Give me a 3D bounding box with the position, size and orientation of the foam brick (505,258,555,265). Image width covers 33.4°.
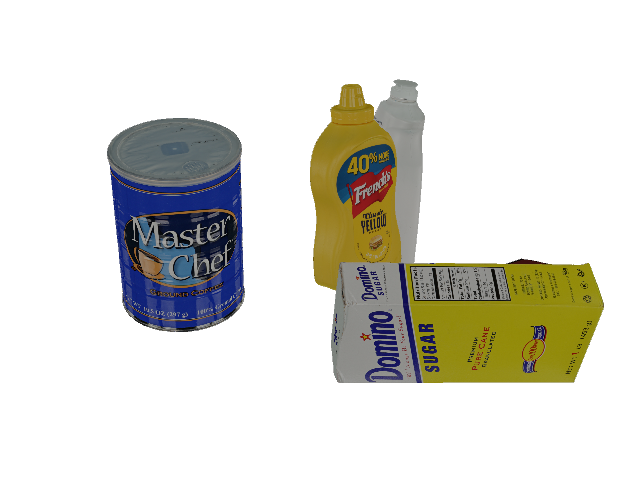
[{"bbox_3d":[0.203,0.062,1.040,0.053,0.078,0.051,12,18,41],"label":"foam brick"}]

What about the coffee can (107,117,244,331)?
[{"bbox_3d":[-0.113,-0.013,0.853,0.103,0.140,0.103,1,32,-1],"label":"coffee can"}]

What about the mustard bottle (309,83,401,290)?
[{"bbox_3d":[0.033,-0.054,1.023,0.096,0.192,0.058,-18,23,-37],"label":"mustard bottle"}]

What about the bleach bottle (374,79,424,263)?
[{"bbox_3d":[0.082,-0.058,1.238,0.068,0.251,0.103,-1,22,-22],"label":"bleach bottle"}]

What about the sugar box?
[{"bbox_3d":[0.098,0.059,0.745,0.176,0.048,0.093,-2,-43,-5],"label":"sugar box"}]
